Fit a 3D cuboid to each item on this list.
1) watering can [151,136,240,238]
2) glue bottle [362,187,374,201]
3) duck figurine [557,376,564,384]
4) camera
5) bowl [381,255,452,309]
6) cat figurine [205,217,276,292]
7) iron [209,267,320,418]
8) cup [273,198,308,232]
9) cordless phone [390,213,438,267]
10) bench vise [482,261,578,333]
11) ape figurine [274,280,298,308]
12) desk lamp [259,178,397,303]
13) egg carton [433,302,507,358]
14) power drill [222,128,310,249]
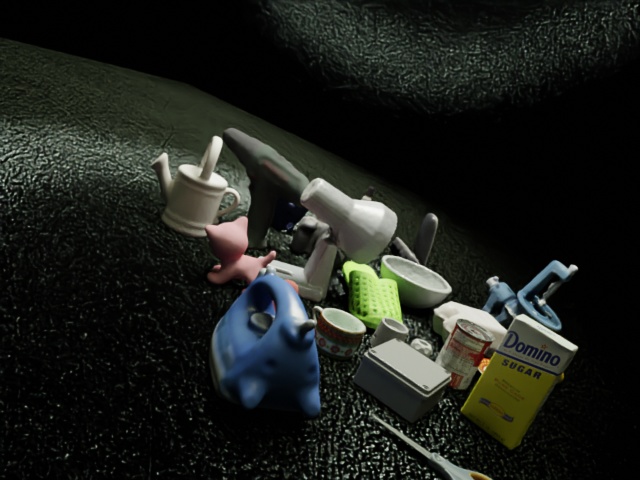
[{"bbox_3d":[-0.241,-0.113,1.121,0.173,0.194,0.100,12,19,-36],"label":"watering can"},{"bbox_3d":[0.099,-0.058,1.473,0.078,0.173,0.037,16,17,-25],"label":"glue bottle"},{"bbox_3d":[0.479,0.240,1.189,0.077,0.086,0.104,21,15,-7],"label":"duck figurine"},{"bbox_3d":[0.012,0.005,1.271,0.143,0.101,0.137,23,15,0],"label":"camera"},{"bbox_3d":[0.199,0.103,1.262,0.167,0.075,0.167,22,15,-6],"label":"bowl"},{"bbox_3d":[-0.137,0.021,0.965,0.128,0.118,0.067,23,15,-2],"label":"cat figurine"},{"bbox_3d":[-0.068,0.107,0.732,0.119,0.141,0.257,16,17,-26],"label":"iron"},{"bbox_3d":[-0.077,-0.064,1.386,0.092,0.095,0.117,22,15,-5],"label":"cup"},{"bbox_3d":[0.236,0.013,1.412,0.094,0.185,0.147,18,16,-19],"label":"cordless phone"},{"bbox_3d":[0.473,0.127,1.304,0.206,0.220,0.122,31,17,26],"label":"bench vise"},{"bbox_3d":[-0.057,0.102,0.857,0.077,0.092,0.076,26,15,8],"label":"ape figurine"},{"bbox_3d":[0.014,0.003,1.065,0.204,0.213,0.117,18,16,-19],"label":"desk lamp"},{"bbox_3d":[0.304,0.183,1.158,0.151,0.069,0.107,18,16,-20],"label":"egg carton"},{"bbox_3d":[-0.135,-0.098,1.199,0.229,0.208,0.076,26,15,11],"label":"power drill"}]
